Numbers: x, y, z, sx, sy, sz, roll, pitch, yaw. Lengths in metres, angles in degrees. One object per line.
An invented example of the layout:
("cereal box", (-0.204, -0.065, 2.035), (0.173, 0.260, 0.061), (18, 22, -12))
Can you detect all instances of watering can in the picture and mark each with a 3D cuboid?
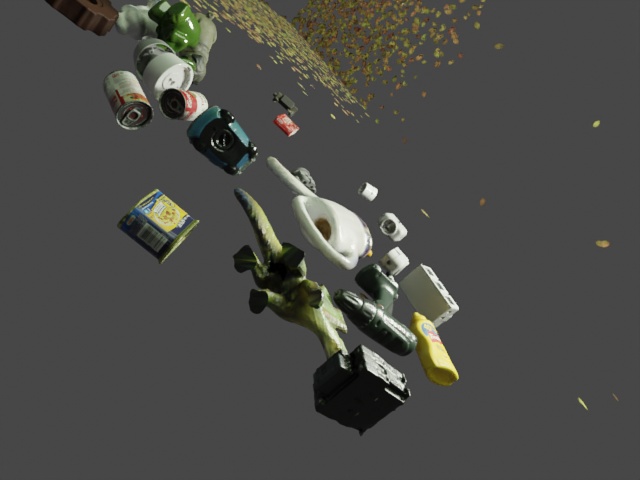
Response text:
("watering can", (0.004, -0.063, 1.255), (0.223, 0.103, 0.354), (18, 34, -53))

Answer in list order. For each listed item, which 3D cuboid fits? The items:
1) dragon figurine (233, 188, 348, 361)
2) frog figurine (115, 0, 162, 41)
("dragon figurine", (-0.038, 0.089, 0.954), (0.238, 0.122, 0.419), (48, 13, -51))
("frog figurine", (-0.457, -0.551, 1.337), (0.136, 0.121, 0.162), (51, 55, -11))
